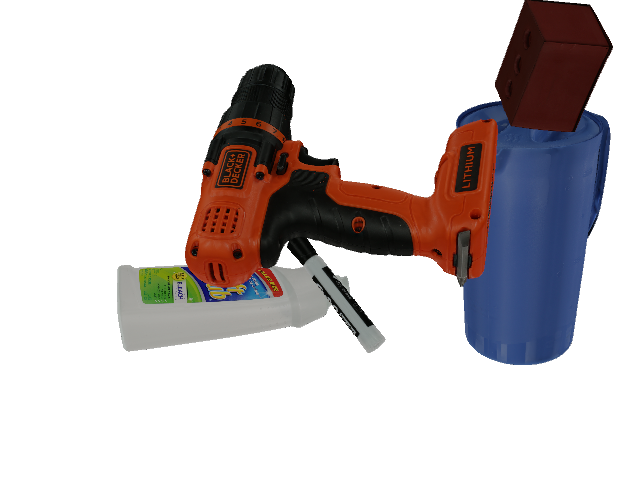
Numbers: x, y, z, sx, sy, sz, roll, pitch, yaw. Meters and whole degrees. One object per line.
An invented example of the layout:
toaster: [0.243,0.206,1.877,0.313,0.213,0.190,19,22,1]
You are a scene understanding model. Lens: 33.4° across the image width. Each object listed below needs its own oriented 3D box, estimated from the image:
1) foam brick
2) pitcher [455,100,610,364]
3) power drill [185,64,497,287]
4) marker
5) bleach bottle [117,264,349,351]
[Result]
foam brick: [0.163,-0.123,0.755,0.051,0.053,0.078,1,-45,-12]
pitcher: [0.205,-0.009,1.035,0.149,0.243,0.145,1,27,8]
power drill: [0.018,-0.044,0.688,0.188,0.184,0.057,3,-39,11]
marker: [0.011,0.041,0.891,0.020,0.121,0.020,-34,-18,-13]
bleach bottle: [-0.095,0.062,1.177,0.250,0.068,0.102,-6,36,-6]
